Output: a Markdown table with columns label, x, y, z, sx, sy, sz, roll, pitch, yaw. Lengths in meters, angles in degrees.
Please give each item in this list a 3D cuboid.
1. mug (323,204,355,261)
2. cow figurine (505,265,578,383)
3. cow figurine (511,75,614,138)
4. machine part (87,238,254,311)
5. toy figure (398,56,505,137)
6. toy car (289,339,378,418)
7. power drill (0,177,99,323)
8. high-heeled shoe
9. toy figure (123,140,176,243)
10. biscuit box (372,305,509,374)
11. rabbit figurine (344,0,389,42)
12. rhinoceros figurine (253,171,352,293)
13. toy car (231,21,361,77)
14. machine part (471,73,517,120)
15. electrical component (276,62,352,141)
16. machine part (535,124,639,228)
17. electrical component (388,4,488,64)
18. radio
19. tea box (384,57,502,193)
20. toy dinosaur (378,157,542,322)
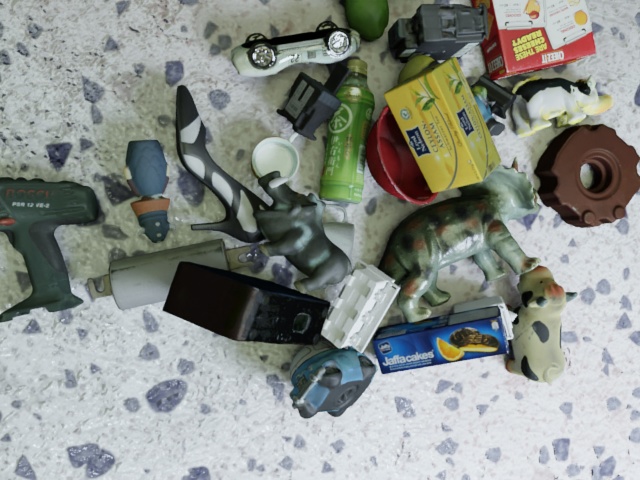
| label | x | y | z | sx | sy | sz | roll | pitch | yaw |
| --- | --- | --- | --- | --- | --- | --- | --- | --- | --- |
| mug | -0.002 | -0.003 | 0.838 | 0.107 | 0.081 | 0.109 | 5 | 99 | -2 |
| cow figurine | 0.357 | 0.137 | 0.877 | 0.085 | 0.127 | 0.194 | -7 | 95 | -12 |
| cow figurine | 0.406 | -0.238 | 0.906 | 0.167 | 0.068 | 0.098 | -15 | 88 | -9 |
| machine part | -0.220 | 0.051 | 0.806 | 0.243 | 0.079 | 0.079 | -13 | 94 | -9 |
| toy figure | 0.201 | -0.218 | 0.836 | 0.082 | 0.089 | 0.180 | -40 | 67 | -6 |
| toy car | 0.006 | 0.207 | 0.830 | 0.161 | 0.103 | 0.109 | 12 | 116 | -51 |
| power drill | -0.436 | 0.011 | 0.775 | 0.232 | 0.086 | 0.207 | -9 | 85 | -11 |
| high-heeled shoe | -0.139 | -0.115 | 0.818 | 0.145 | 0.086 | 0.248 | -8 | 93 | -17 |
| toy figure | -0.255 | -0.073 | 0.807 | 0.064 | 0.058 | 0.154 | -5 | 98 | -4 |
| biscuit box | 0.187 | 0.158 | 0.845 | 0.203 | 0.059 | 0.062 | -15 | 96 | 18 |
| rabbit figurine | 0.086 | -0.400 | 0.826 | 0.159 | 0.121 | 0.170 | 25 | 103 | -6 |
| rhinoceros figurine | -0.032 | -0.012 | 0.773 | 0.112 | 0.073 | 0.190 | -38 | 82 | 7 |
| toy car | -0.036 | -0.292 | 0.824 | 0.202 | 0.074 | 0.056 | -13 | 124 | -9 |
| machine part | 0.254 | -0.206 | 0.887 | 0.084 | 0.039 | 0.139 | 44 | 89 | 12 |
| electrical component | -0.005 | -0.218 | 0.813 | 0.047 | 0.075 | 0.119 | 16 | 120 | -46 |
| machine part | 0.463 | -0.110 | 0.923 | 0.179 | 0.056 | 0.179 | 0 | 91 | -9 |
| electrical component | 0.178 | -0.321 | 0.840 | 0.134 | 0.115 | 0.058 | -6 | 91 | -11 |
| radio | -0.089 | 0.092 | 0.741 | 0.131 | 0.229 | 0.073 | 17 | 88 | 28 |
| tea box | 0.178 | -0.162 | 0.778 | 0.068 | 0.098 | 0.169 | -40 | 106 | -34 |
| toy dinosaur | 0.196 | 0.003 | 0.858 | 0.405 | 0.131 | 0.192 | -24 | 82 | -3 |
